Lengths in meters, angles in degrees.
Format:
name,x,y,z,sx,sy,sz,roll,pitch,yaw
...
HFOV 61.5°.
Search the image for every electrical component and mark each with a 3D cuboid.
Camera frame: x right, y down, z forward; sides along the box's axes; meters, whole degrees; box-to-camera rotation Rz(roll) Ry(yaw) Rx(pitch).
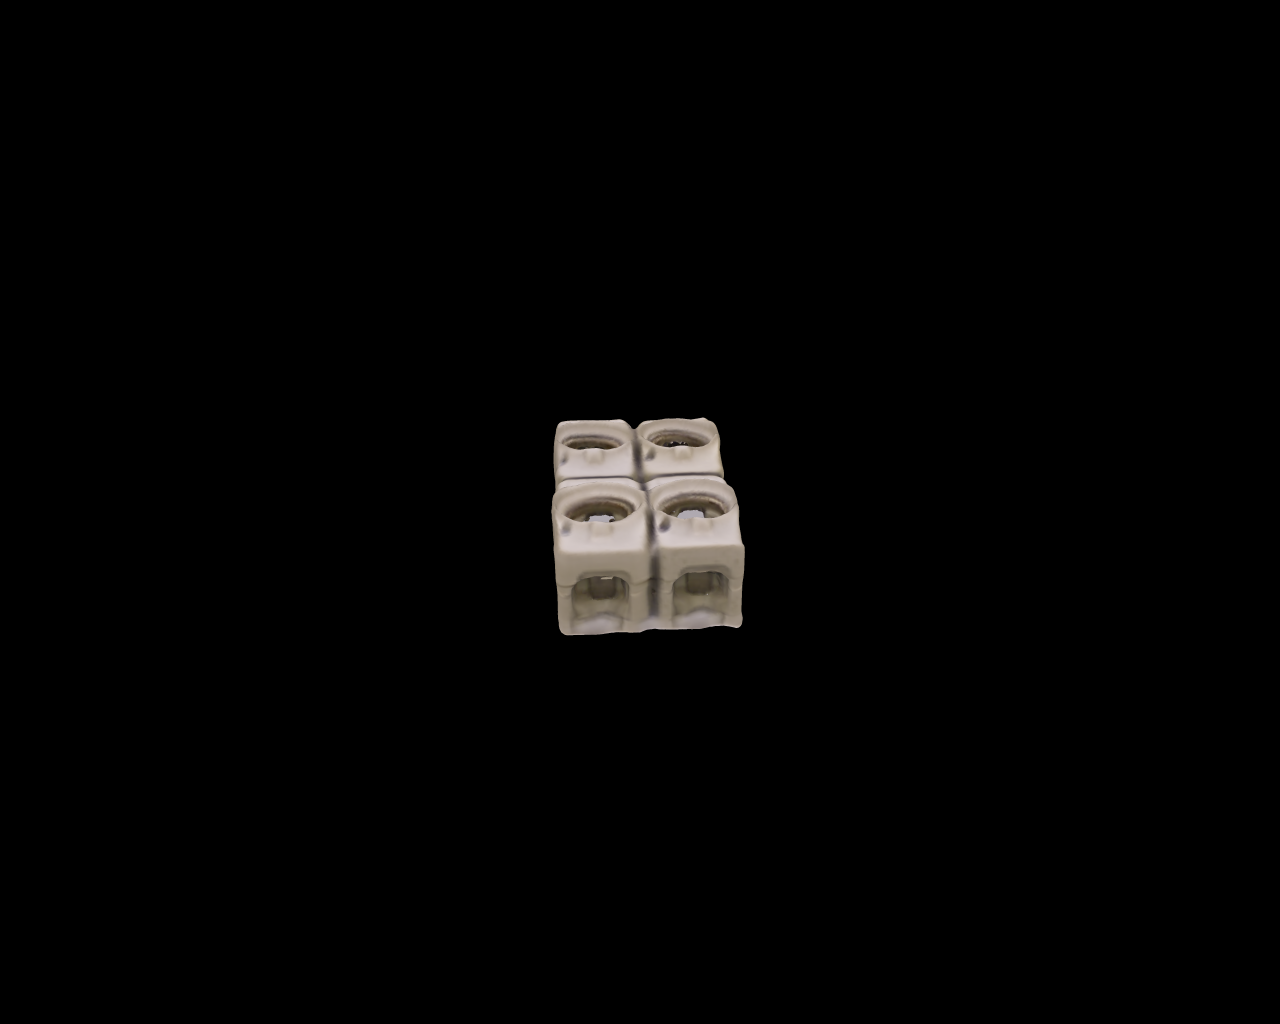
name,x,y,z,sx,sy,sz,roll,pitch,yaw
electrical component,0.001,-0.003,0.650,0.105,0.060,0.186,-2,27,-3
